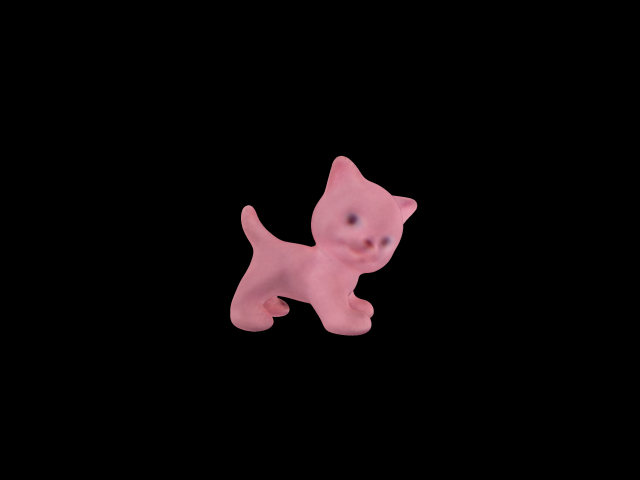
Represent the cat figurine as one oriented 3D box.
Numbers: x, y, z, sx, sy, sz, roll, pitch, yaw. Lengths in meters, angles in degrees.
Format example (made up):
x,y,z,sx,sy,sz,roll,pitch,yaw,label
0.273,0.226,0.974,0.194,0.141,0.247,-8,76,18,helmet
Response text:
x,y,z,sx,sy,sz,roll,pitch,yaw,label
0.004,0.001,0.400,0.127,0.118,0.067,1,5,8,cat figurine
